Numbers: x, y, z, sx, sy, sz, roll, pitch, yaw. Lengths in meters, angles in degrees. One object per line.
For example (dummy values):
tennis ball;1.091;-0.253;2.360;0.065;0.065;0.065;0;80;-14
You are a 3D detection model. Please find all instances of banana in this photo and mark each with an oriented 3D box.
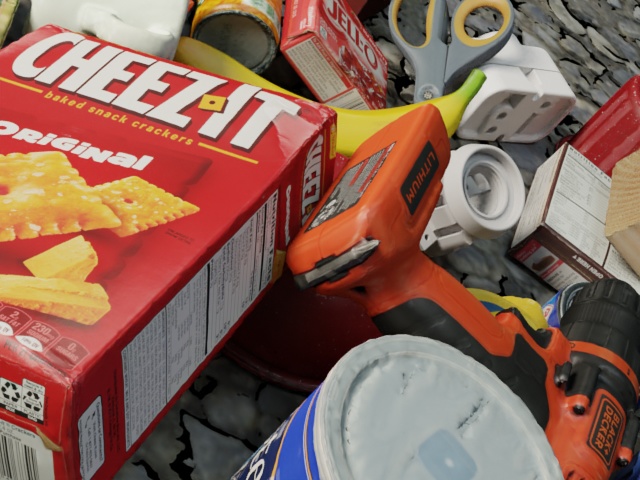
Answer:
banana;0.004;-0.077;0.643;0.197;0.037;0.069;3;93;-18

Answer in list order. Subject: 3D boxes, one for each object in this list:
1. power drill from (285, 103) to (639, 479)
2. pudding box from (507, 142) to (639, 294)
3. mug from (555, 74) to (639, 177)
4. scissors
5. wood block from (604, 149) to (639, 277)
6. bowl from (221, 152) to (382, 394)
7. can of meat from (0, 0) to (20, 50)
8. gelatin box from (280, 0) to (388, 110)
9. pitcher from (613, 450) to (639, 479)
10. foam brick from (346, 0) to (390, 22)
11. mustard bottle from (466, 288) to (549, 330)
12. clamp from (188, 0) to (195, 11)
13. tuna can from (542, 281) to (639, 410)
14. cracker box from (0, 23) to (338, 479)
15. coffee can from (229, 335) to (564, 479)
power drill;0.082;0.030;0.498;0.187;0.057;0.184;48;41;-12
pudding box;0.183;-0.005;0.732;0.090;0.039;0.113;37;38;-4
mug;0.247;-0.069;0.805;0.117;0.082;0.093;-3;55;-38
scissors;0.091;-0.101;0.713;0.096;0.016;0.202;-6;59;3
wood block;0.288;0.024;0.706;0.206;0.090;0.090;45;38;-17
bowl;-0.004;0.001;0.572;0.162;0.055;0.162;20;44;-21
can of meat;-0.199;-0.133;0.548;0.083;0.058;0.102;23;42;-21
gelatin box;0.011;-0.119;0.685;0.089;0.030;0.073;50;30;-35
pitcher;0.239;0.148;0.578;0.145;0.149;0.242;37;34;21
foam brick;0.030;-0.196;0.781;0.053;0.051;0.078;44;41;4
mustard bottle;0.074;0.079;0.553;0.096;0.058;0.191;58;40;-4
clamp;-0.148;-0.215;0.673;0.164;0.036;0.210;-5;57;-43
tuna can;0.171;0.068;0.658;0.086;0.034;0.086;20;44;-21
cracker box;-0.109;-0.008;0.444;0.164;0.072;0.213;19;38;16
coffee can;0.011;0.116;0.410;0.102;0.141;0.103;20;44;-21
